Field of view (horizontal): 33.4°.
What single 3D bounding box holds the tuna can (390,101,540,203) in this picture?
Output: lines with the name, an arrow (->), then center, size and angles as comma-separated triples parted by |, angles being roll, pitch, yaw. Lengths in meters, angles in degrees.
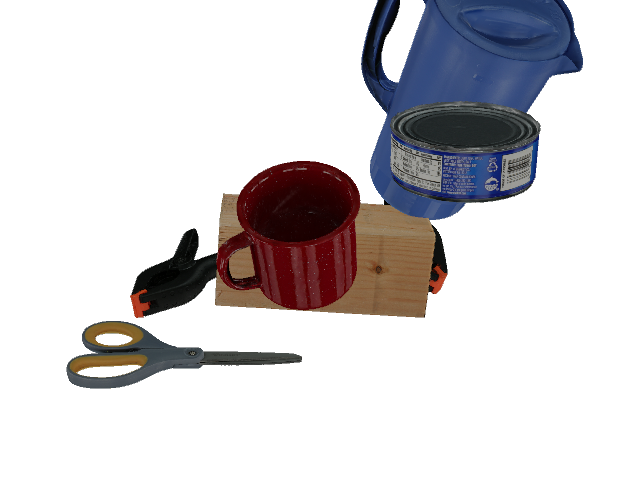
tuna can -> 0.083, -0.052, 0.619 | 0.086, 0.034, 0.086 | -1, 25, 0

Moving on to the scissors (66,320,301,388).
scissors -> -0.126, 0.095, 0.953 | 0.201, 0.016, 0.096 | -7, 32, -18

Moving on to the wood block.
wood block -> 0.002, 0.015, 1.061 | 0.206, 0.091, 0.090 | 4, 20, -4

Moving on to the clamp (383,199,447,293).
clamp -> 0.068, -0.017, 1.248 | 0.164, 0.036, 0.210 | -13, 51, -28

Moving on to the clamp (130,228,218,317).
clamp -> -0.142, 0.035, 1.206 | 0.120, 0.039, 0.171 | -1, 29, 30

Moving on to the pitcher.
pitcher -> 0.120, -0.137, 1.009 | 0.144, 0.149, 0.243 | -10, -33, -26

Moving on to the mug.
mug -> -0.024, 0.004, 0.818 | 0.117, 0.081, 0.093 | -25, 48, -17
